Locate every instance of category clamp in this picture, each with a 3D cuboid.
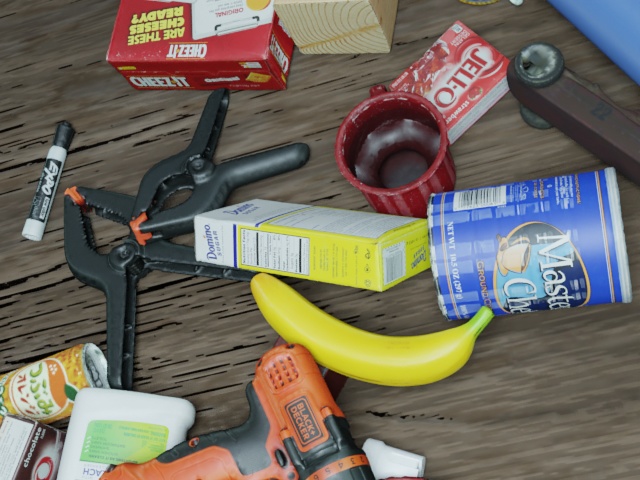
[{"bbox_3d":[-0.108,-0.066,0.959,0.171,0.039,0.120,-34,54,-16],"label":"clamp"},{"bbox_3d":[-0.172,0.029,0.951,0.210,0.036,0.164,37,75,27],"label":"clamp"}]

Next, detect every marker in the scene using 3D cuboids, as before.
[{"bbox_3d":[-0.260,-0.058,1.028,0.020,0.020,0.121,6,71,20],"label":"marker"}]

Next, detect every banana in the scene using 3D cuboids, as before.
[{"bbox_3d":[0.032,0.072,0.813,0.198,0.037,0.069,8,72,21],"label":"banana"}]

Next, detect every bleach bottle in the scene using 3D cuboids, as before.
[{"bbox_3d":[-0.164,0.247,0.831,0.102,0.068,0.251,8,68,-7],"label":"bleach bottle"}]

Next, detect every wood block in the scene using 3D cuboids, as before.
[{"bbox_3d":[0.028,-0.284,0.985,0.091,0.090,0.206,3,71,19],"label":"wood block"}]

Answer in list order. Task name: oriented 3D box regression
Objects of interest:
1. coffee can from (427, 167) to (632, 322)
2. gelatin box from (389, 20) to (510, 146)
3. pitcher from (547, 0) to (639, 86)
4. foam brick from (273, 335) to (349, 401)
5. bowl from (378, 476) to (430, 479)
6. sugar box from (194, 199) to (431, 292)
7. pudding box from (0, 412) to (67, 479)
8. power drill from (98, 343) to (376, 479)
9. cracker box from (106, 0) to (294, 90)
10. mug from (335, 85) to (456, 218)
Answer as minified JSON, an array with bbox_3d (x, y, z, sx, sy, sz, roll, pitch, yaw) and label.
[{"bbox_3d":[0.161,0.005,0.820,0.140,0.102,0.103,-8,67,15],"label":"coffee can"},{"bbox_3d":[0.117,-0.138,0.931,0.089,0.030,0.073,-43,63,-2],"label":"gelatin box"},{"bbox_3d":[0.277,-0.186,0.836,0.145,0.149,0.243,-38,57,-1],"label":"pitcher"},{"bbox_3d":[-0.013,0.110,0.863,0.051,0.053,0.078,24,77,24],"label":"foam brick"},{"bbox_3d":[0.064,0.257,0.777,0.162,0.055,0.162,-6,68,15],"label":"bowl"},{"bbox_3d":[-0.006,0.001,0.865,0.176,0.093,0.048,5,104,33],"label":"sugar box"},{"bbox_3d":[-0.242,0.207,0.877,0.039,0.090,0.113,9,72,21],"label":"pudding box"},{"bbox_3d":[-0.053,0.189,0.765,0.187,0.057,0.184,-28,62,2],"label":"power drill"},{"bbox_3d":[-0.098,-0.251,1.023,0.164,0.072,0.213,3,71,20],"label":"cracker box"},{"bbox_3d":[0.064,-0.075,0.894,0.093,0.081,0.117,-21,65,9],"label":"mug"}]
